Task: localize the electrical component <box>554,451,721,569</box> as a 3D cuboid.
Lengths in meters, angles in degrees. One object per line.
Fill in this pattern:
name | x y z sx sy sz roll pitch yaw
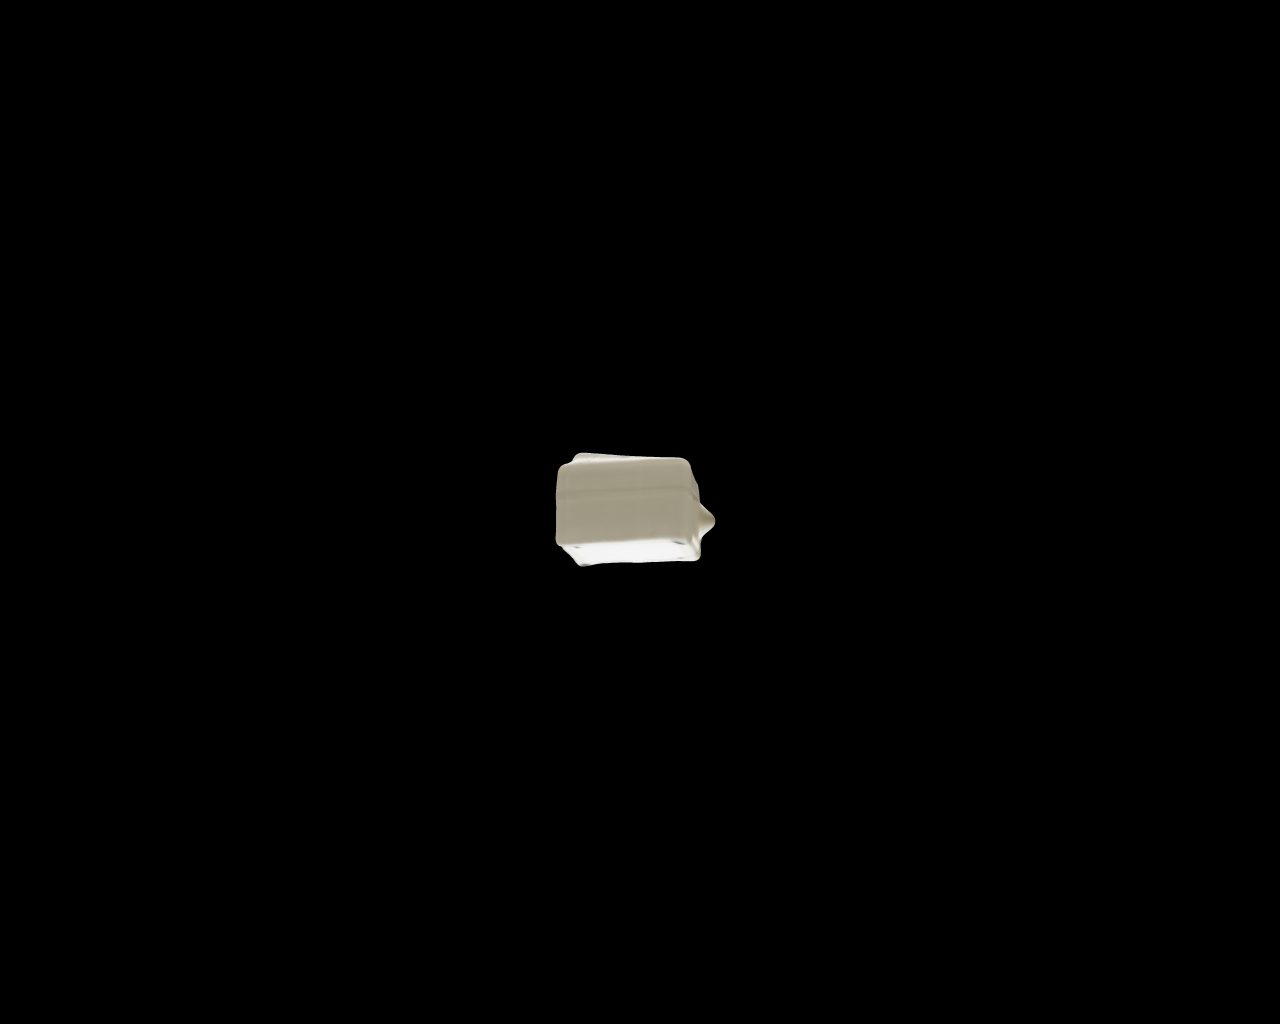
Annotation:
electrical component | 0.001 -0.003 0.650 0.096 0.061 0.061 -3 -15 9
